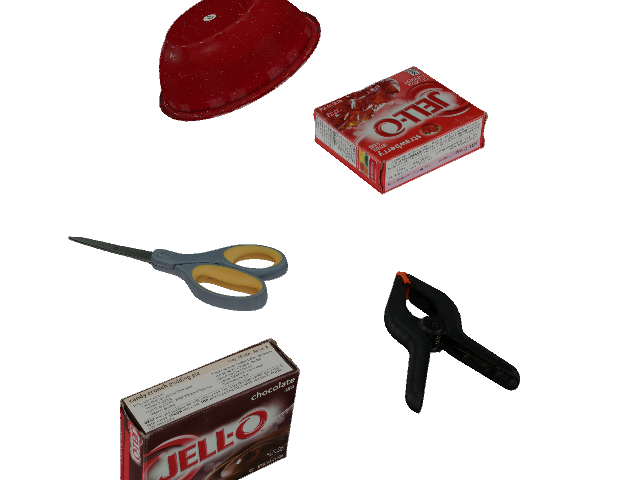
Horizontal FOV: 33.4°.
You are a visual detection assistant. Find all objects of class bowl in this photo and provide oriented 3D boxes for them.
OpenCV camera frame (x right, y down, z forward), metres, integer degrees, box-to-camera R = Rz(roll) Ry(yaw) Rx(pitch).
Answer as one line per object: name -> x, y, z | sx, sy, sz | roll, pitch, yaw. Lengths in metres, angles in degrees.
bowl -> -0.084, -0.176, 0.942 | 0.162, 0.055, 0.162 | -20, 35, 15

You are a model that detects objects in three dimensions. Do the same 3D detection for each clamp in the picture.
clamp -> 0.124, 0.098, 1.076 | 0.120, 0.171, 0.039 | 1, -45, -18

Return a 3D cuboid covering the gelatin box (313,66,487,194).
gelatin box -> 0.052, -0.074, 0.693 | 0.089, 0.030, 0.073 | -26, 46, -25

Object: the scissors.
scissors -> -0.112, 0.012, 0.899 | 0.202, 0.016, 0.096 | 22, 35, 35

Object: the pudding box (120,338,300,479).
pudding box -> -0.072, 0.121, 0.681 | 0.113, 0.090, 0.039 | -22, 51, -31
